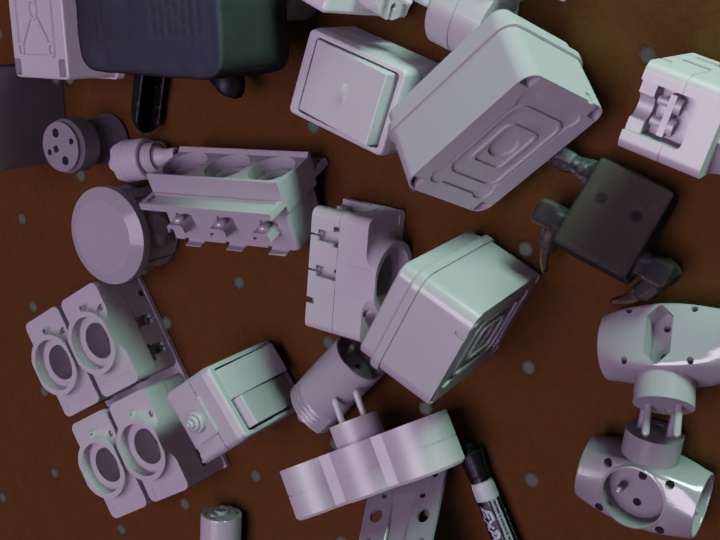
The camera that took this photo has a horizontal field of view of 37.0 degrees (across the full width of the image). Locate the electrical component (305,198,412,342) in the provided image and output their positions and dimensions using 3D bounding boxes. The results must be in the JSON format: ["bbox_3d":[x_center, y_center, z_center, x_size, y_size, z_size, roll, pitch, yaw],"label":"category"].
[{"bbox_3d":[0.000,0.000,0.768,0.056,0.050,0.089,15,109,30],"label":"electrical component"}]

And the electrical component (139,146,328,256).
[{"bbox_3d":[-0.091,-0.053,0.804,0.121,0.078,0.063,6,128,32],"label":"electrical component"}]

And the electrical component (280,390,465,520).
[{"bbox_3d":[0.001,0.124,0.773,0.138,0.052,0.073,-25,81,25],"label":"electrical component"}]

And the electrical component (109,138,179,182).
[{"bbox_3d":[-0.171,-0.090,0.866,0.061,0.035,0.035,-3,100,31],"label":"electrical component"}]

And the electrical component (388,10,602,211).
[{"bbox_3d":[0.081,-0.097,0.667,0.113,0.078,0.057,-40,51,33],"label":"electrical component"}]

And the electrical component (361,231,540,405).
[{"bbox_3d":[0.059,0.027,0.699,0.057,0.113,0.078,36,119,17],"label":"electrical component"}]

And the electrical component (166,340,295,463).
[{"bbox_3d":[-0.097,0.101,0.829,0.061,0.096,0.061,-35,83,34],"label":"electrical component"}]

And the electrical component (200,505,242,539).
[{"bbox_3d":[-0.118,0.233,0.912,0.044,0.044,0.065,9,102,31],"label":"electrical component"}]

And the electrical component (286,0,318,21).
[{"bbox_3d":[-0.062,-0.235,0.744,0.078,0.057,0.113,-39,80,34],"label":"electrical component"}]

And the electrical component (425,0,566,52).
[{"bbox_3d":[0.098,-0.188,0.654,0.074,0.052,0.138,33,118,22],"label":"electrical component"}]

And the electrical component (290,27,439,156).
[{"bbox_3d":[-0.003,-0.125,0.731,0.096,0.061,0.061,29,116,24],"label":"electrical component"}]

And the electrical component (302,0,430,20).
[{"bbox_3d":[0.012,-0.184,0.687,0.076,0.083,0.047,36,120,31],"label":"electrical component"}]

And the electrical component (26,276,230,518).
[{"bbox_3d":[-0.205,0.108,0.923,0.105,0.060,0.186,-28,87,35],"label":"electrical component"}]

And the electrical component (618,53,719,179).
[{"bbox_3d":[0.191,-0.086,0.598,0.056,0.089,0.050,28,116,25],"label":"electrical component"}]

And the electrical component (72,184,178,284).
[{"bbox_3d":[-0.194,-0.032,0.885,0.080,0.051,0.080,9,107,31],"label":"electrical component"}]

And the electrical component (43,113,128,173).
[{"bbox_3d":[-0.226,-0.104,0.884,0.045,0.055,0.045,9,107,31],"label":"electrical component"}]

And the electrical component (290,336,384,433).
[{"bbox_3d":[-0.022,0.089,0.810,0.043,0.043,0.081,50,123,13],"label":"electrical component"}]

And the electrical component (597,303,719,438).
[{"bbox_3d":[0.187,0.063,0.655,0.077,0.043,0.079,-3,64,34],"label":"electrical component"}]

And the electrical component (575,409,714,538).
[{"bbox_3d":[0.184,0.121,0.684,0.077,0.044,0.079,17,111,29],"label":"electrical component"}]

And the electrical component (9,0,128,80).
[{"bbox_3d":[-0.230,-0.205,0.842,0.109,0.056,0.108,15,111,51],"label":"electrical component"}]
